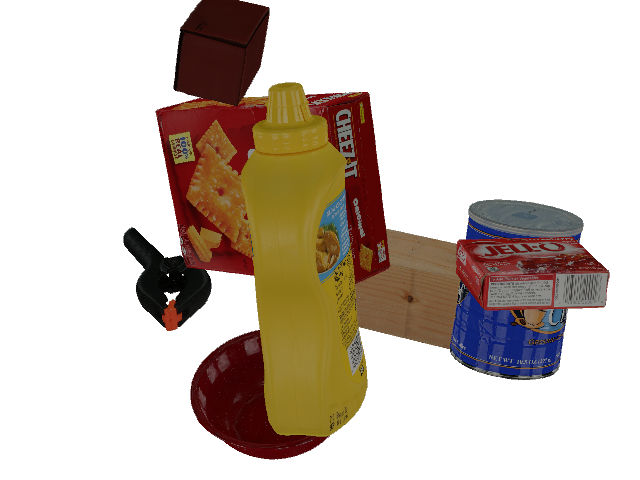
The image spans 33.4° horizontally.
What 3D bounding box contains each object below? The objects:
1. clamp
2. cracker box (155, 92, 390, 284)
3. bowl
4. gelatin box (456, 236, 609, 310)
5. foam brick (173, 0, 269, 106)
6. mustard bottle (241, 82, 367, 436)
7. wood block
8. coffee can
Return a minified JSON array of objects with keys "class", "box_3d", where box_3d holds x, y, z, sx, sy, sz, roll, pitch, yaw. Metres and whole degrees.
[{"class":"clamp","box_3d":[-0.148,0.032,1.154,0.120,0.039,0.171,-13,38,-6]},{"class":"cracker box","box_3d":[-0.048,-0.050,0.994,0.214,0.164,0.071,5,20,40]},{"class":"bowl","box_3d":[-0.041,0.157,1.026,0.162,0.055,0.162,-4,37,3]},{"class":"gelatin box","box_3d":[0.145,0.021,0.743,0.089,0.030,0.073,-1,19,-6]},{"class":"foam brick","box_3d":[-0.075,-0.147,0.814,0.053,0.051,0.078,14,34,4]},{"class":"mustard bottle","box_3d":[-0.010,0.007,0.603,0.058,0.192,0.096,0,20,15]},{"class":"wood block","box_3d":[0.062,0.042,1.184,0.206,0.091,0.090,13,24,18]},{"class":"coffee can","box_3d":[0.178,0.043,0.978,0.103,0.140,0.103,5,16,-2]}]
